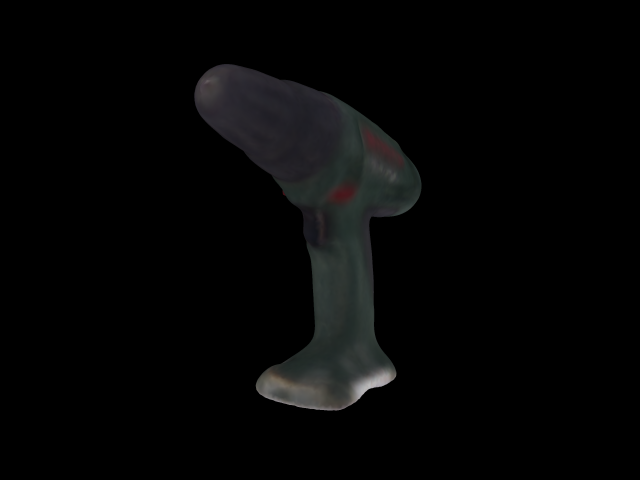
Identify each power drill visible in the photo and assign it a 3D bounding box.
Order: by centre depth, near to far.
[{"bbox_3d":[0.004,0.001,0.400,0.075,0.208,0.230,3,5,32],"label":"power drill"}]
